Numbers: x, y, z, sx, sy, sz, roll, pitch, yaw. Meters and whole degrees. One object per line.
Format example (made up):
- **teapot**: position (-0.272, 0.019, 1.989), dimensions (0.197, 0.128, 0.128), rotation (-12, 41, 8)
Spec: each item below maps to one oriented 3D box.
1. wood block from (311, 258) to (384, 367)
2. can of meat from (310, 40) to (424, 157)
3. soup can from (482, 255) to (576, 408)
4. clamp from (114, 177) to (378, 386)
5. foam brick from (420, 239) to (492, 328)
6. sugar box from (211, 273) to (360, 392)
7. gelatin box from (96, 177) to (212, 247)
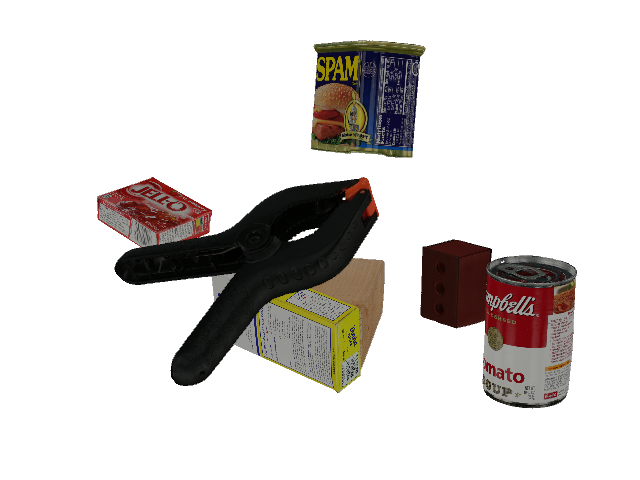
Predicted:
- **wood block**: position (0.031, 0.100, 1.500), dimensions (0.091, 0.090, 0.206), rotation (5, 20, 10)
- **can of meat**: position (0.033, -0.109, 0.827), dimensions (0.057, 0.084, 0.102), rotation (1, 7, -28)
- **soup can**: position (0.161, 0.070, 0.827), dimensions (0.068, 0.102, 0.068), rotation (0, 17, 0)
- **clamp**: position (-0.038, 0.019, 0.655), dimensions (0.171, 0.120, 0.039), rotation (-25, -41, -1)
- **foam brick**: position (0.139, 0.044, 1.094), dimensions (0.051, 0.078, 0.053), rotation (-14, 20, -40)
- **sugar box**: position (-0.038, 0.089, 1.159), dimensions (0.176, 0.093, 0.048), rotation (23, 39, 35)
- **gelatin box**: position (-0.163, -0.026, 1.046), dimensions (0.089, 0.030, 0.073), rotation (29, 36, 31)
